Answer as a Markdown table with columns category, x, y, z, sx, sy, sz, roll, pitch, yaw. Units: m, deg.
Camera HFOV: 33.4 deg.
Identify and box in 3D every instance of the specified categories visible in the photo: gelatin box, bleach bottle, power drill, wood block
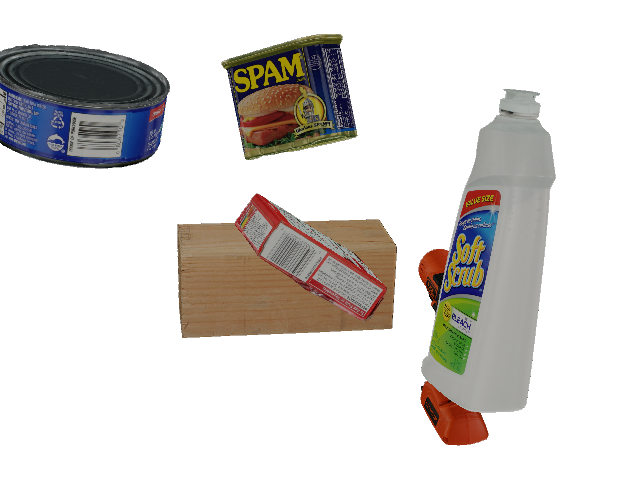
| category | x | y | z | sx | sy | sz | roll | pitch | yaw |
| --- | --- | --- | --- | --- | --- | --- | --- | --- | --- |
| gelatin box | -0.007 | 0.011 | 0.692 | 0.089 | 0.030 | 0.073 | 33 | 5 | -22 |
| bleach bottle | 0.139 | 0.005 | 0.856 | 0.068 | 0.251 | 0.103 | 1 | 14 | -20 |
| power drill | 0.150 | 0.122 | 1.144 | 0.057 | 0.188 | 0.184 | -4 | 23 | -8 |
| wood block | -0.036 | 0.036 | 1.056 | 0.206 | 0.091 | 0.090 | -1 | 19 | -9 |

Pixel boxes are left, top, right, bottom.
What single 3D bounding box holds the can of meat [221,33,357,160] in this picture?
| category | x | y | z | sx | sy | sz | roll | pitch | yaw |
| --- | --- | --- | --- | --- | --- | --- | --- | --- | --- |
| can of meat | -0.024 | -0.116 | 0.876 | 0.102 | 0.084 | 0.057 | -9 | 4 | 32 |

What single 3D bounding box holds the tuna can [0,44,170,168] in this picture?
| category | x | y | z | sx | sy | sz | roll | pitch | yaw |
| --- | --- | --- | --- | --- | --- | --- | --- | --- | --- |
| tuna can | -0.118 | -0.066 | 0.522 | 0.086 | 0.034 | 0.086 | 10 | 24 | -5 |
